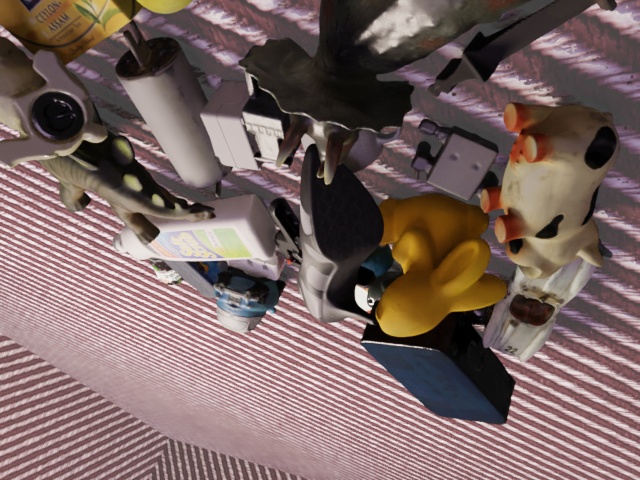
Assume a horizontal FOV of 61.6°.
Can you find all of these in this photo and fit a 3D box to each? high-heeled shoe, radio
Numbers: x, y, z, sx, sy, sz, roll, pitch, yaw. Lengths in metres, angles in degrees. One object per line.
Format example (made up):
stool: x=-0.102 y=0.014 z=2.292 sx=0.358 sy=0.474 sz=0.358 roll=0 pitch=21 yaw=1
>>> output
high-heeled shoe: x=-0.001 y=-0.002 z=0.605 sx=0.145 sy=0.086 sz=0.248 roll=24 pitch=137 yaw=51
radio: x=0.171 y=0.173 z=0.750 sx=0.131 sy=0.073 sz=0.229 roll=-7 pitch=138 yaw=43

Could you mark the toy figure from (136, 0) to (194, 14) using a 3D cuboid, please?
toy figure: x=-0.175 y=-0.273 z=0.449 sx=0.180 sy=0.082 sz=0.089 roll=33 pitch=159 yaw=-23

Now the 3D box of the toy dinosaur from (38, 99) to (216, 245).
toy dinosaur: x=-0.339 y=-0.126 z=0.742 sx=0.472 sy=0.105 sz=0.198 roll=22 pitch=151 yaw=21

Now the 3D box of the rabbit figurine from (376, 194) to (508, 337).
rabbit figurine: x=0.131 y=0.040 z=0.627 sx=0.163 sy=0.173 sz=0.121 roll=2 pitch=138 yaw=38

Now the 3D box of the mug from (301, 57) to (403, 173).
mug: x=0.023 y=-0.128 z=0.537 sx=0.110 sy=0.081 sz=0.107 roll=2 pitch=136 yaw=30

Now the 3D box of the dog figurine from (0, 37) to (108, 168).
dog figurine: x=-0.327 y=-0.162 z=0.596 sx=0.172 sy=0.121 sz=0.191 roll=38 pitch=-179 yaw=-29

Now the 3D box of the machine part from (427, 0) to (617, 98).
machine part: x=0.153 y=-0.159 z=0.419 sx=0.139 sy=0.084 sz=0.039 roll=-24 pitch=100 yaw=40

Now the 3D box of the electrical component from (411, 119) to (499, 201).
electrical component: x=0.143 y=-0.080 z=0.566 sx=0.102 sy=0.045 sz=0.078 roll=19 pitch=120 yaw=3

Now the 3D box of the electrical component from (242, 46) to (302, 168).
electrical component: x=-0.045 y=-0.143 z=0.564 sx=0.048 sy=0.075 sz=0.119 roll=16 pitch=145 yaw=14

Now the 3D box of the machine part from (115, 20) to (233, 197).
machine part: x=-0.164 y=-0.144 z=0.635 sx=0.079 sy=0.079 sz=0.243 roll=8 pitch=146 yaw=24

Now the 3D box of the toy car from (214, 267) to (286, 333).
toy car: x=-0.127 y=0.106 z=0.911 sx=0.109 sy=0.102 sz=0.161 roll=16 pitch=-175 yaw=5

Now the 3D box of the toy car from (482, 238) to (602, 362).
toy car: x=0.261 y=0.065 z=0.647 sx=0.074 sy=0.056 sz=0.201 roll=20 pitch=126 yaw=6

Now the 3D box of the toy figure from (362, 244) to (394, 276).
toy figure: x=0.038 y=-0.013 z=0.716 sx=0.064 sy=0.058 sz=0.154 roll=-36 pitch=117 yaw=14

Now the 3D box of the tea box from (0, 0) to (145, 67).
tea box: x=-0.255 y=-0.249 z=0.546 sx=0.170 sy=0.068 sz=0.098 roll=-8 pitch=138 yaw=42

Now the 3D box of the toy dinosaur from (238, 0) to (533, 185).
toy dinosaur: x=0.081 y=-0.169 z=0.329 sx=0.131 sy=0.192 sz=0.405 roll=34 pitch=148 yaw=-21

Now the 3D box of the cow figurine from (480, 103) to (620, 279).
cow figurine: x=0.229 y=-0.038 z=0.520 sx=0.127 sy=0.085 sz=0.194 roll=-4 pitch=133 yaw=-2

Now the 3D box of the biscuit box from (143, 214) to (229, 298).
biscuit box: x=-0.233 y=0.026 z=0.949 sx=0.063 sy=0.059 sz=0.202 roll=-5 pitch=138 yaw=37

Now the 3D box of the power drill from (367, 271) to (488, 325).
power drill: x=0.186 y=0.127 z=0.810 sx=0.232 sy=0.086 sz=0.207 roll=12 pitch=151 yaw=14
